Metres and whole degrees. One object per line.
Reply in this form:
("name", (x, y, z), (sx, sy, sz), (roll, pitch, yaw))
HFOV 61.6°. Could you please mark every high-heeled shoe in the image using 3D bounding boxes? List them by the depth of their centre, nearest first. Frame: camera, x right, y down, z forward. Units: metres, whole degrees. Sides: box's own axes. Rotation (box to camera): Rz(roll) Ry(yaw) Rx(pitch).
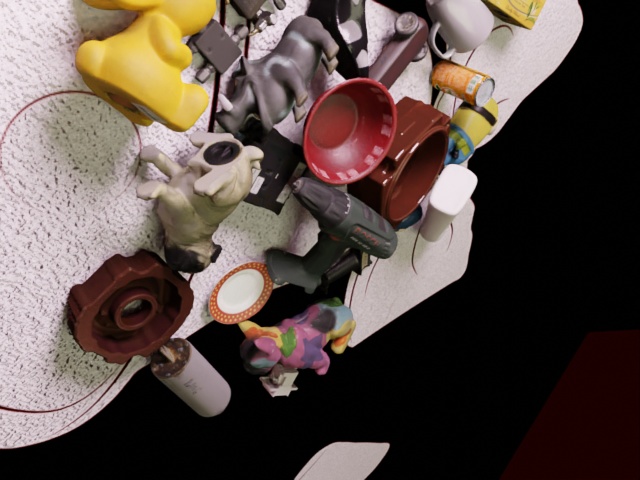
("high-heeled shoe", (0.050, -0.337, 0.736), (0.145, 0.086, 0.248), (-46, 139, -11))

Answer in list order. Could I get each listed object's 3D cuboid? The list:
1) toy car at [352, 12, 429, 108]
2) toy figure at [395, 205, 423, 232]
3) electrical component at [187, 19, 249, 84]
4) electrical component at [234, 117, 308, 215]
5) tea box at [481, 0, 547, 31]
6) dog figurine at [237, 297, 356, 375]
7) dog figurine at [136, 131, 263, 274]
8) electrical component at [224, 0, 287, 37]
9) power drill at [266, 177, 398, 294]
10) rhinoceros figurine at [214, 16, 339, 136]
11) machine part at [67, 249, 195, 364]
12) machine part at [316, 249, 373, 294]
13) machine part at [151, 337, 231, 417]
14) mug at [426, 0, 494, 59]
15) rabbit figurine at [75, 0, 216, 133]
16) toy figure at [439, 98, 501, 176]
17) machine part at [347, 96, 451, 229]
("toy car", (0.099, -0.267, 0.857), (0.202, 0.053, 0.089), (-51, 159, 6))
("toy figure", (0.135, -0.041, 1.067), (0.154, 0.064, 0.058), (-15, 167, -29))
("electrical component", (-0.133, -0.246, 0.680), (0.094, 0.021, 0.063), (-47, 140, -3))
("electrical component", (-0.089, -0.112, 0.800), (0.134, 0.058, 0.115), (25, 100, -50))
("tea box", (0.325, -0.439, 0.925), (0.169, 0.068, 0.098), (1, 120, -43))
("dog figurine", (-0.053, 0.178, 1.027), (0.219, 0.109, 0.191), (26, 101, -47))
("dog figurine", (-0.148, -0.040, 0.740), (0.172, 0.121, 0.190), (-5, 139, 7))
("electrical component", (-0.085, -0.304, 0.661), (0.078, 0.045, 0.102), (-44, 141, -5))
("power drill", (-0.002, -0.003, 0.885), (0.232, 0.086, 0.207), (21, 129, -34))
("rhinoceros figurine", (-0.058, -0.211, 0.707), (0.190, 0.112, 0.073), (-49, -179, 0))
("machine part", (-0.276, 0.098, 0.790), (0.179, 0.056, 0.179), (-26, 135, -29))
("machine part", (0.052, 0.056, 1.083), (0.139, 0.039, 0.084), (-33, 146, -23))
("machine part", (-0.222, 0.242, 0.936), (0.079, 0.079, 0.242), (-38, 140, -14))
("mug", (0.215, -0.362, 0.882), (0.107, 0.081, 0.109), (31, 104, -40))
("rabbit figurine", (-0.188, -0.228, 0.595), (0.162, 0.122, 0.173), (39, 77, -42))
("toy figure", (0.279, -0.209, 1.054), (0.180, 0.082, 0.089), (-42, 143, -6))
("machine part", (0.140, -0.128, 0.940), (0.201, 0.087, 0.201), (-45, 154, -23))
